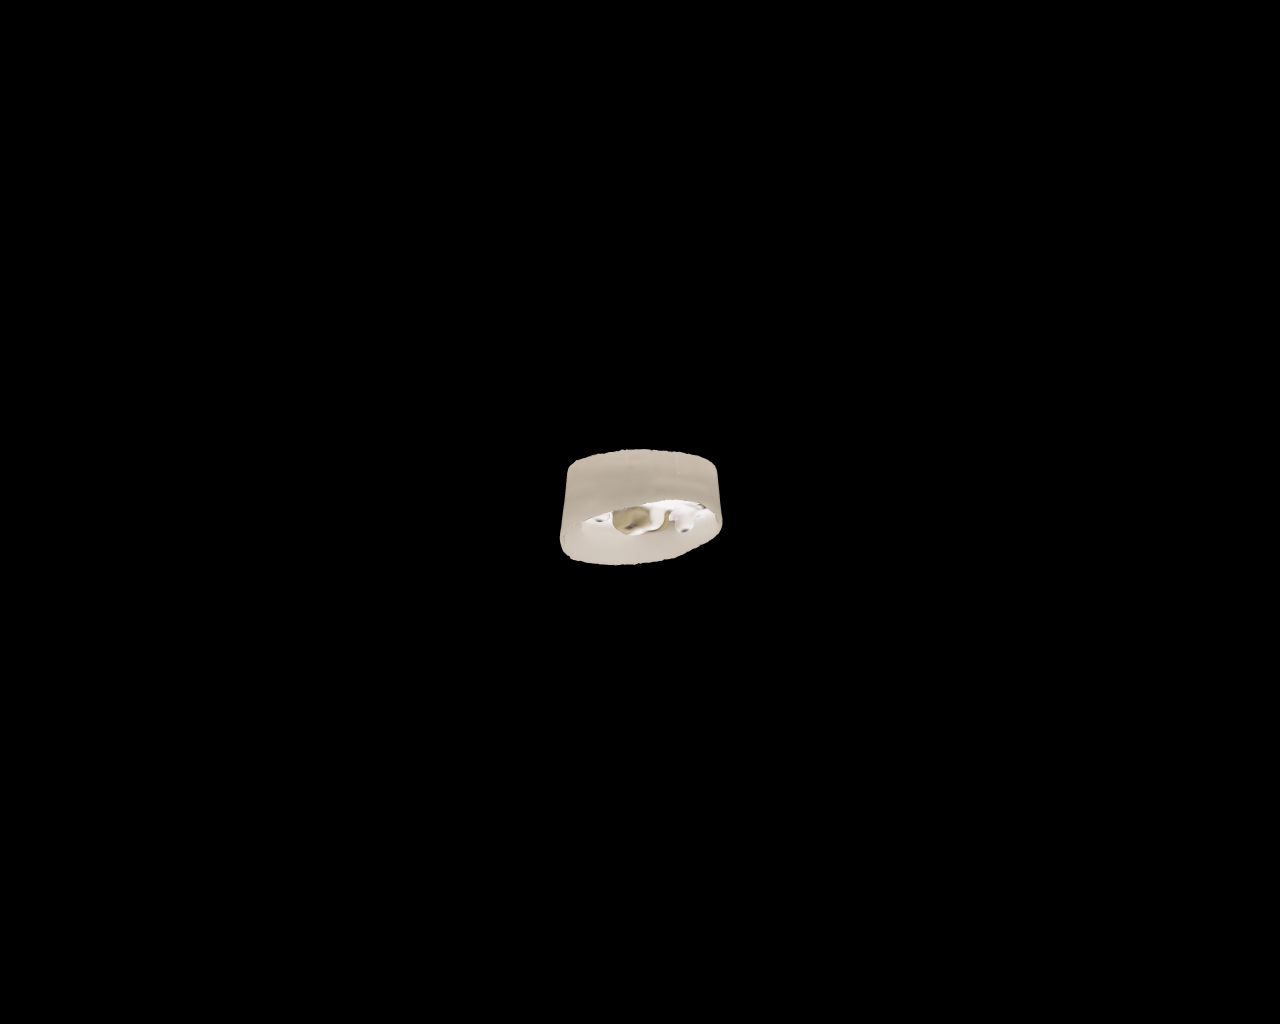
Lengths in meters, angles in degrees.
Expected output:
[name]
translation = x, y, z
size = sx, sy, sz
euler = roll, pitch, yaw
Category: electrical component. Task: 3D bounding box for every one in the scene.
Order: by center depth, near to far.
[electrical component]
translation = 0.001, -0.003, 0.650
size = 0.099, 0.064, 0.099
euler = 0, -11, 0
